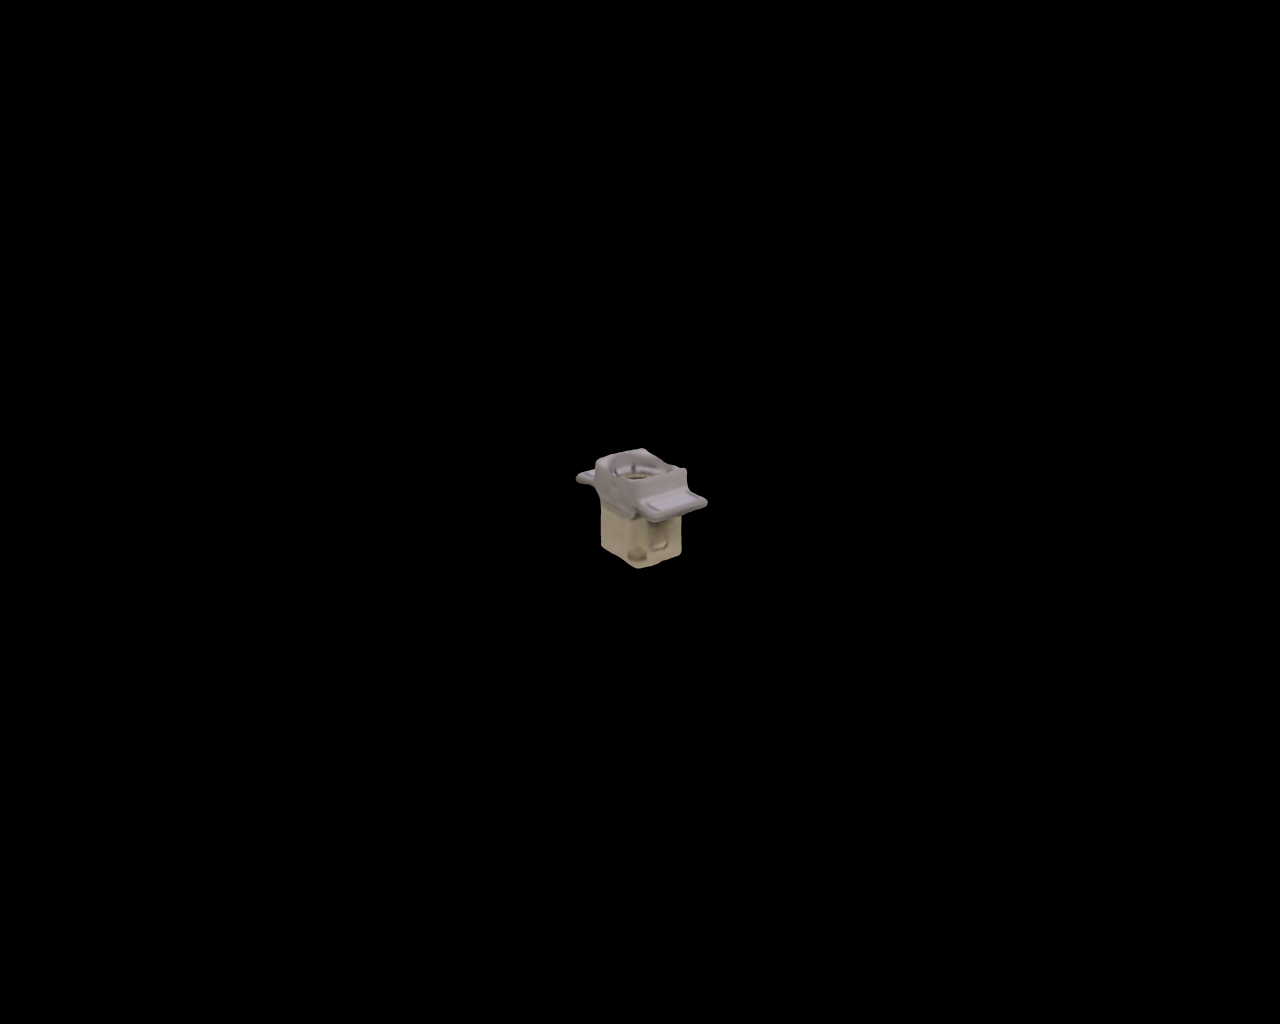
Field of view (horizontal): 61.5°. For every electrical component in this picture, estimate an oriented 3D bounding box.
[{"bbox_3d":[0.001,-0.003,0.650,0.042,0.063,0.081,-17,29,-32],"label":"electrical component"}]
